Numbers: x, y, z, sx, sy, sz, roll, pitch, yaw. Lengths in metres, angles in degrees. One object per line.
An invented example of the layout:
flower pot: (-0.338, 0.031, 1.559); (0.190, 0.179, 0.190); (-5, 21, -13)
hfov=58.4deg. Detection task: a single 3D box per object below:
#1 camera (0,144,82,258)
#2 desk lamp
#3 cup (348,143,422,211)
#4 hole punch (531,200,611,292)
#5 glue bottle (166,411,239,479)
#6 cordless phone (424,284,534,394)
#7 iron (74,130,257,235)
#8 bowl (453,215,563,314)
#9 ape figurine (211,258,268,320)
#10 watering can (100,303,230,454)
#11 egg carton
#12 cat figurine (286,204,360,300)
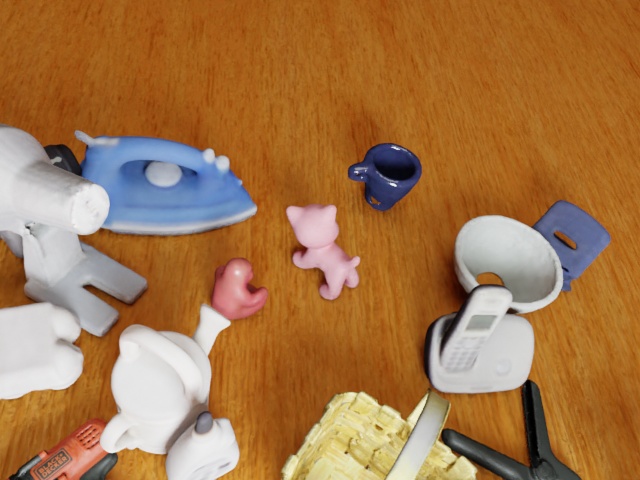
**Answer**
camera: (-0.389, -0.075, 0.771); (0.137, 0.101, 0.143); (-33, 67, -31)
desk lamp: (-0.316, -0.017, 0.675); (0.203, 0.213, 0.118); (27, 53, 7)
cup: (0.093, -0.090, 0.905); (0.118, 0.095, 0.091); (-7, 56, -18)
hole punch: (0.385, 0.008, 0.907); (0.108, 0.091, 0.101); (42, 56, 17)
glue bottle: (-0.118, 0.209, 0.582); (0.078, 0.173, 0.037); (-17, 59, -24)
cordless phone: (0.219, 0.119, 0.724); (0.148, 0.185, 0.094); (-1, 54, -14)
iron: (-0.211, -0.091, 0.802); (0.258, 0.141, 0.118); (2, 54, -12)
bowl: (0.269, 0.048, 0.859); (0.167, 0.075, 0.167); (7, 53, -9)
ape figurine: (-0.108, 0.057, 0.748); (0.076, 0.092, 0.077); (-33, 67, -31)
watering can: (-0.164, 0.141, 0.607); (0.101, 0.194, 0.173); (15, 52, -2)
egg carton: (-0.350, 0.130, 0.649); (0.150, 0.069, 0.107); (-9, 57, -20)
cat figurine: (0.007, 0.003, 0.801); (0.067, 0.118, 0.127); (-33, 67, -31)
